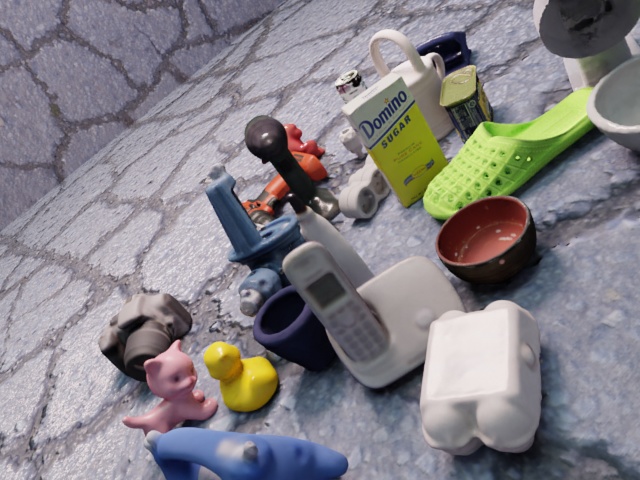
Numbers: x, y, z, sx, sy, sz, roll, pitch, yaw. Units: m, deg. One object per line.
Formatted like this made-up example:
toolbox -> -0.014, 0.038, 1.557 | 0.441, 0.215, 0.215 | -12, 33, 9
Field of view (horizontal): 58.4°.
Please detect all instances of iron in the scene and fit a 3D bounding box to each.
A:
iron -> -0.106, 0.233, 0.583 | 0.257, 0.142, 0.119 | -10, 40, 39

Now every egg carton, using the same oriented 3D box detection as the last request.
egg carton -> 0.151, 0.126, 0.531 | 0.107, 0.070, 0.150 | -18, 35, 31

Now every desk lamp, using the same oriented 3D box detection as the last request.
desk lamp -> 0.351, -0.294, 0.758 | 0.117, 0.214, 0.203 | -21, 34, 26

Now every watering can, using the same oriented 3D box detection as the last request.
watering can -> 0.143, -0.253, 0.943 | 0.100, 0.194, 0.173 | -9, 40, 39

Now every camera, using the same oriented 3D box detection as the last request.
camera -> -0.292, 0.162, 0.920 | 0.143, 0.101, 0.136 | -32, 30, 9

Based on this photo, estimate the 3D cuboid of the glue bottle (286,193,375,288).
glue bottle -> 0.007, 0.003, 0.752 | 0.037, 0.173, 0.077 | -46, 31, -14

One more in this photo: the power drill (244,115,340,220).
power drill -> -0.052, -0.121, 0.952 | 0.075, 0.209, 0.229 | -37, 30, 1

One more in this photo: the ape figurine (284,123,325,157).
ape figurine -> -0.047, -0.199, 1.173 | 0.076, 0.092, 0.077 | -36, 30, 3

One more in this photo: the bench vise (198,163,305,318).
bench vise -> -0.086, 0.002, 0.804 | 0.121, 0.220, 0.207 | -33, 30, 7

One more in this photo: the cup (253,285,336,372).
cup -> -0.014, 0.106, 0.708 | 0.091, 0.095, 0.118 | 5, 50, 50

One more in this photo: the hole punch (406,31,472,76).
hole punch -> 0.229, -0.365, 1.111 | 0.108, 0.091, 0.101 | -17, 35, 31

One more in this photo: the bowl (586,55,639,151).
bowl -> 0.399, -0.152, 0.649 | 0.167, 0.075, 0.167 | -27, 31, 18

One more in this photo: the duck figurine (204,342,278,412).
duck figurine -> -0.110, 0.167, 0.734 | 0.104, 0.086, 0.078 | 6, 51, 50

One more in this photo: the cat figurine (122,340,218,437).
cat figurine -> -0.202, 0.202, 0.752 | 0.067, 0.118, 0.128 | 8, 53, 51

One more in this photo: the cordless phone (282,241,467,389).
cordless phone -> 0.058, 0.056, 0.610 | 0.147, 0.185, 0.094 | -36, 30, 2
